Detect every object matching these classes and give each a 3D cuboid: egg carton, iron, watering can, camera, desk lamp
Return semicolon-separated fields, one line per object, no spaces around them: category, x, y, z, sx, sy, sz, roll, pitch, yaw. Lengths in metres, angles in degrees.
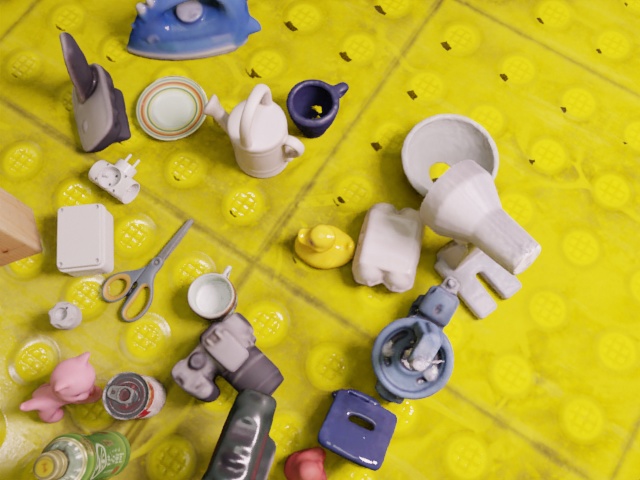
egg carton;0.115;0.012;0.960;0.107;0.069;0.150;13;74;3
iron;-0.245;-0.416;1.046;0.258;0.141;0.118;-16;74;-5
watering can;-0.111;-0.186;0.952;0.173;0.194;0.101;2;73;0
camera;-0.135;0.202;0.885;0.136;0.101;0.143;41;77;11
desk lamp;0.247;0.000;0.890;0.118;0.213;0.203;-37;77;-10

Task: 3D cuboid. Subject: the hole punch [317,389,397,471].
hole punch;0.055;0.284;0.868;0.108;0.091;0.101;24;75;7

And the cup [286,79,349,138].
cup;-0.001;-0.230;1.018;0.118;0.095;0.091;-33;76;-9

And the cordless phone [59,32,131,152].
cordless phone;-0.399;-0.248;0.972;0.094;0.185;0.147;-19;74;-6

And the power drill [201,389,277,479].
power drill;-0.114;0.325;0.793;0.075;0.208;0.230;15;74;4

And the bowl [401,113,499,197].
bowl;0.220;-0.131;1.001;0.167;0.075;0.167;0;73;0

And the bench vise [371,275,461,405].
bench vise;0.145;0.137;0.845;0.121;0.220;0.207;12;74;3

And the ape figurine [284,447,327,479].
ape figurine;-0.017;0.345;0.848;0.076;0.092;0.078;29;75;8

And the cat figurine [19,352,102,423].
cat figurine;-0.389;0.224;0.867;0.128;0.118;0.067;-29;76;-9

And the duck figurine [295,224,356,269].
duck figurine;0.009;0.003;0.953;0.104;0.086;0.077;9;74;2
